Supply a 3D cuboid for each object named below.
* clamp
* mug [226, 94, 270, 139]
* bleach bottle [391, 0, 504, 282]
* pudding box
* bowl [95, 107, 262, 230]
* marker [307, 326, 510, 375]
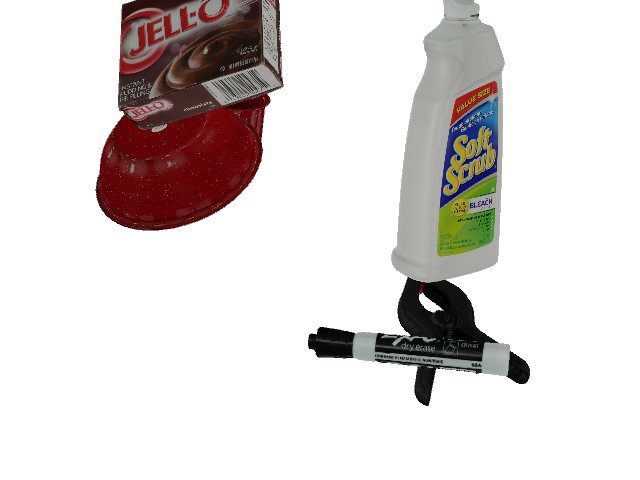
[{"bbox_3d":[0.138,0.093,1.088,0.120,0.171,0.039,0,-44,-15],"label":"clamp"},{"bbox_3d":[-0.104,-0.132,1.219,0.093,0.081,0.117,13,27,10],"label":"mug"},{"bbox_3d":[0.117,-0.094,0.966,0.102,0.251,0.068,-12,23,-27],"label":"bleach bottle"},{"bbox_3d":[-0.083,-0.134,0.733,0.114,0.090,0.039,-13,-28,17],"label":"pudding box"},{"bbox_3d":[-0.137,-0.084,0.968,0.162,0.162,0.055,0,-43,19],"label":"bowl"},{"bbox_3d":[0.052,0.066,0.641,0.121,0.020,0.020,4,1,11],"label":"marker"}]
